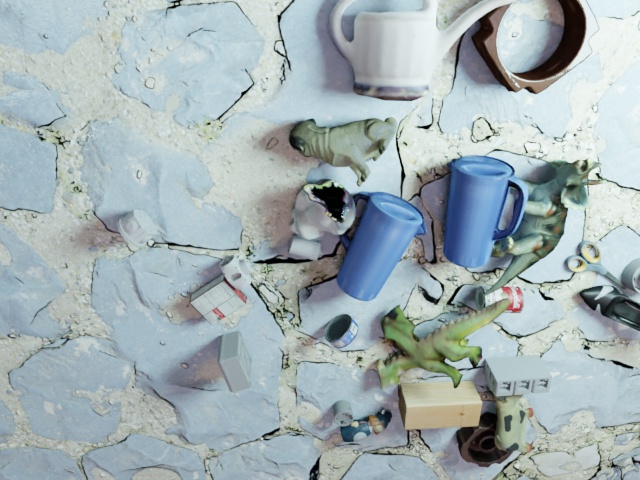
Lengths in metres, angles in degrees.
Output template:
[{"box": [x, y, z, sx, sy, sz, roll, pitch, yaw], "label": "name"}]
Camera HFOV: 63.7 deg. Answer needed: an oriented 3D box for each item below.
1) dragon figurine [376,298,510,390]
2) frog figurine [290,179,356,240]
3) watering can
[{"box": [0.273, 0.249, 1.316, 0.242, 0.402, 0.125, 24, 28, -5], "label": "dragon figurine"}, {"box": [0.004, -0.059, 1.167, 0.137, 0.125, 0.156, 30, -33, -1], "label": "frog figurine"}, {"box": [0.185, -0.379, 0.995, 0.348, 0.220, 0.106, 6, 26, 13], "label": "watering can"}]
